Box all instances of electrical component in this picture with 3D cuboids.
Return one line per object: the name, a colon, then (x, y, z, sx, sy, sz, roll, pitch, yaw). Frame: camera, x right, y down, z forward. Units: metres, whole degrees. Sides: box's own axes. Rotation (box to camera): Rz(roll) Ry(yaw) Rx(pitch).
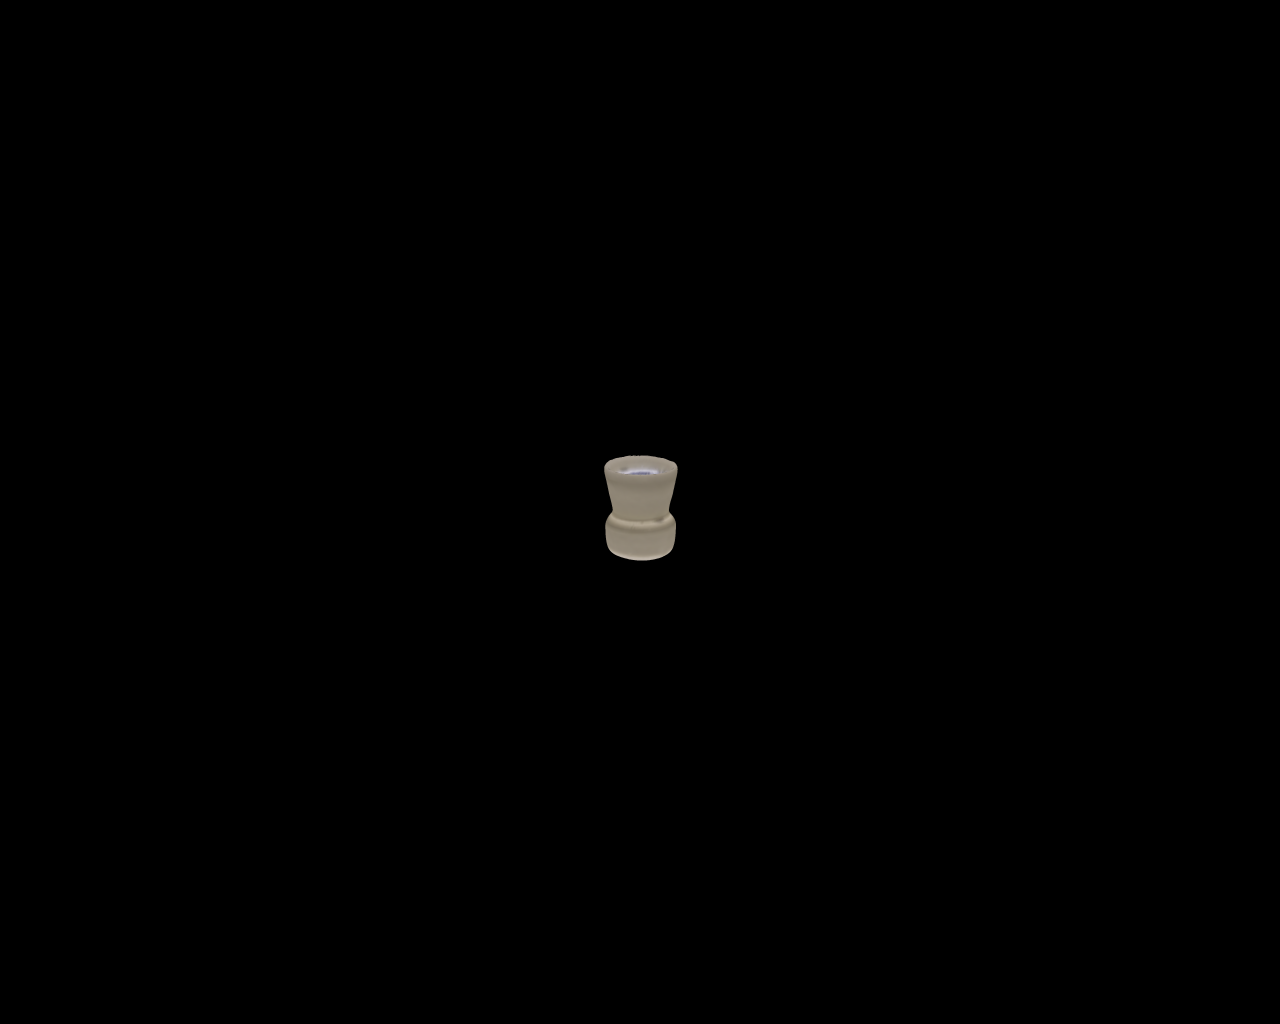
electrical component: (0.001, -0.003, 0.650, 0.045, 0.055, 0.045, 0, 19, 0)
